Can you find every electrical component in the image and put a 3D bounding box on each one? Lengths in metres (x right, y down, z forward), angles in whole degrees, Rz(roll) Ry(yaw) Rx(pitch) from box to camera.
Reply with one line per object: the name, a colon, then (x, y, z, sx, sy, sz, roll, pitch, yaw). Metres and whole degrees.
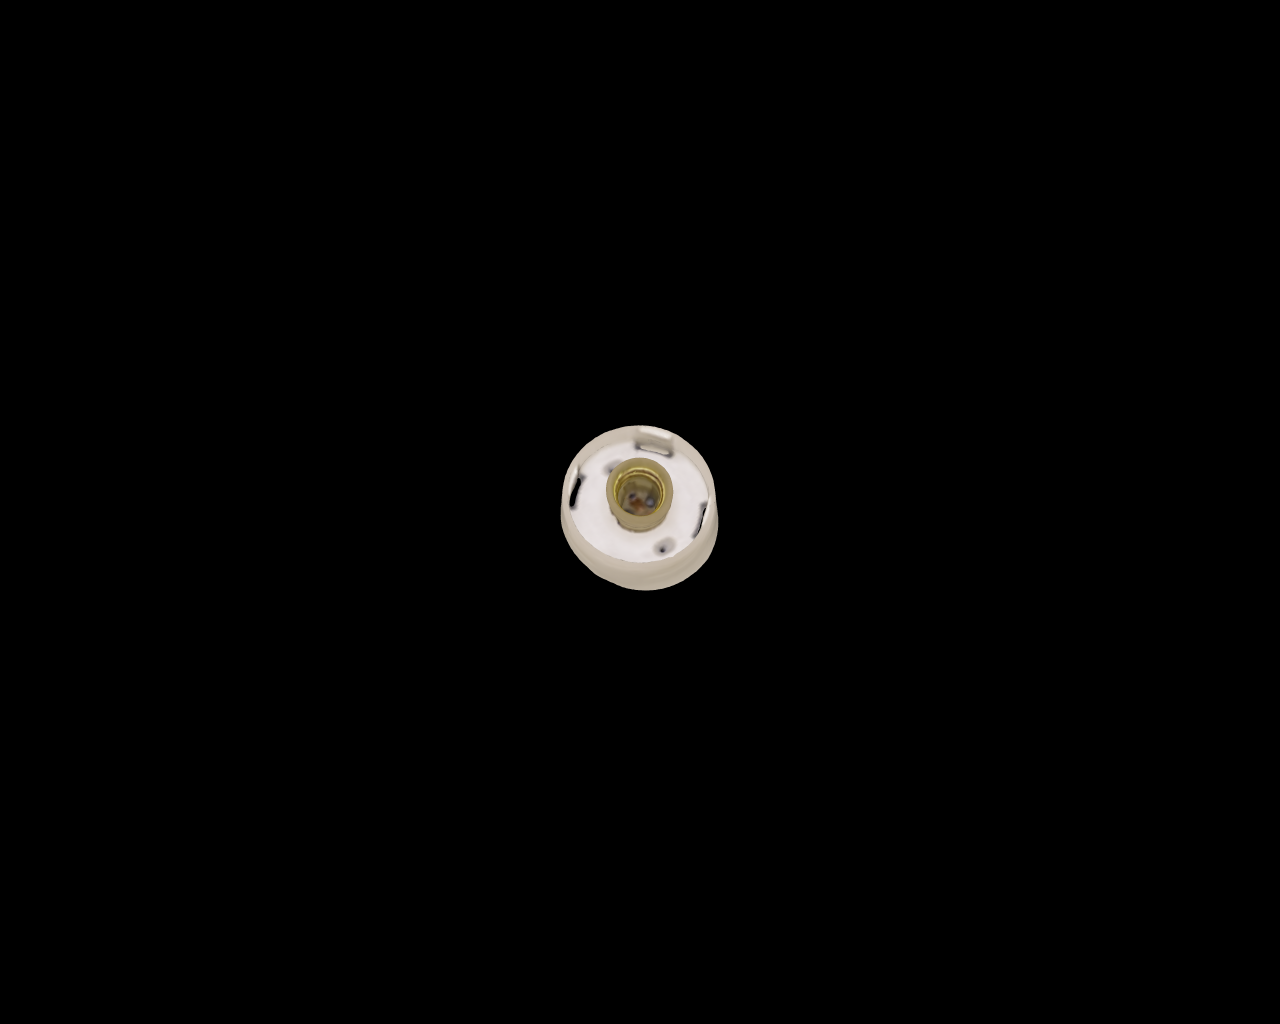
electrical component: (0.001, -0.003, 0.650, 0.099, 0.099, 0.064, 0, -23, 0)
